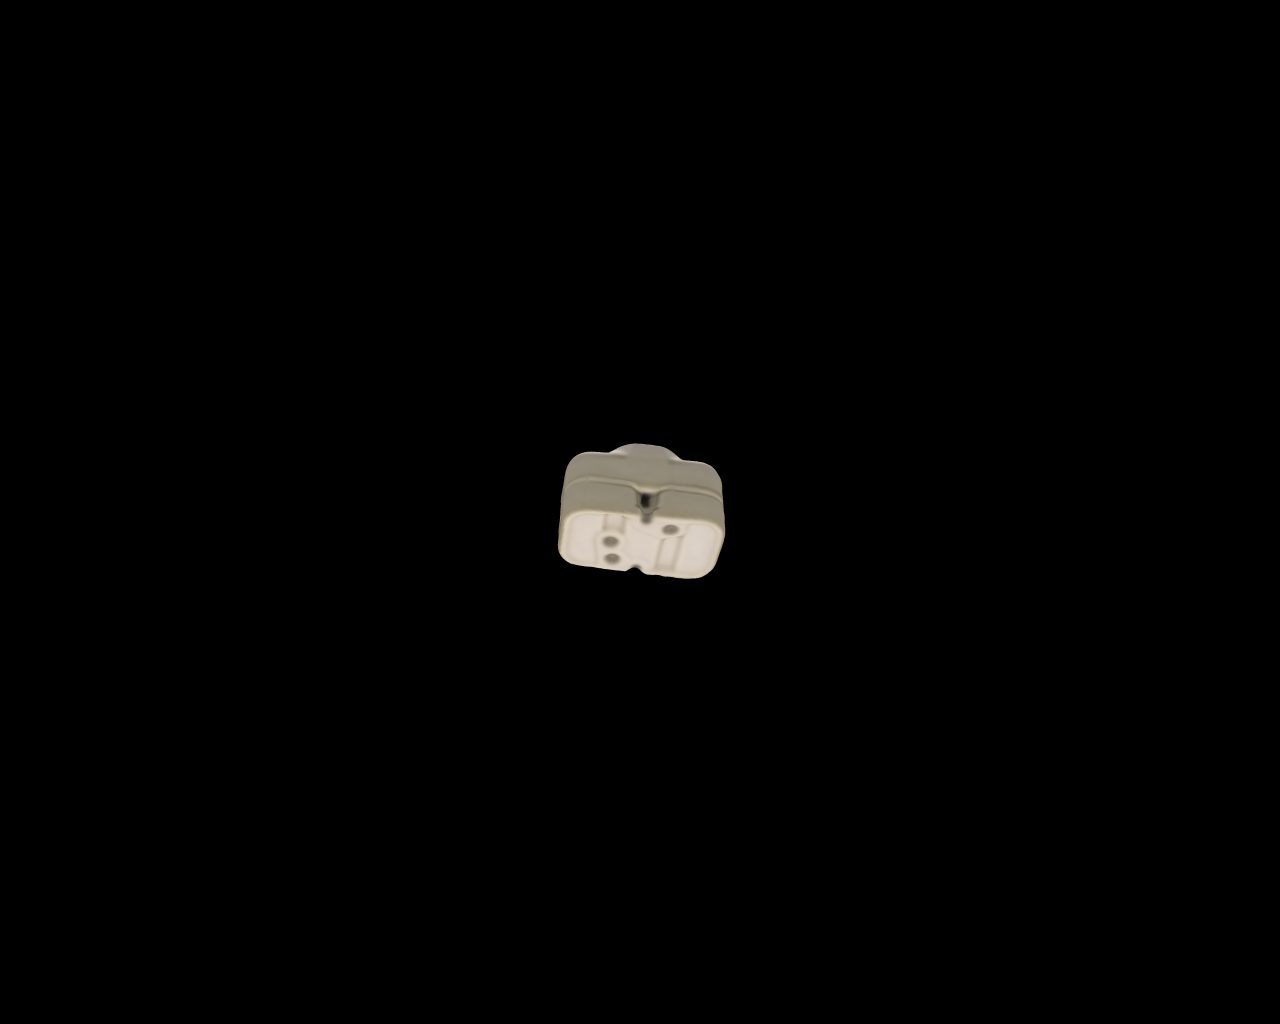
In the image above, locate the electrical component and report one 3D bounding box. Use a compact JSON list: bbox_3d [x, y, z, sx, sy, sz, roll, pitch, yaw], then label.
[{"bbox_3d":[0.001,-0.003,0.650,0.095,0.059,0.053,6,-43,-7],"label":"electrical component"}]
